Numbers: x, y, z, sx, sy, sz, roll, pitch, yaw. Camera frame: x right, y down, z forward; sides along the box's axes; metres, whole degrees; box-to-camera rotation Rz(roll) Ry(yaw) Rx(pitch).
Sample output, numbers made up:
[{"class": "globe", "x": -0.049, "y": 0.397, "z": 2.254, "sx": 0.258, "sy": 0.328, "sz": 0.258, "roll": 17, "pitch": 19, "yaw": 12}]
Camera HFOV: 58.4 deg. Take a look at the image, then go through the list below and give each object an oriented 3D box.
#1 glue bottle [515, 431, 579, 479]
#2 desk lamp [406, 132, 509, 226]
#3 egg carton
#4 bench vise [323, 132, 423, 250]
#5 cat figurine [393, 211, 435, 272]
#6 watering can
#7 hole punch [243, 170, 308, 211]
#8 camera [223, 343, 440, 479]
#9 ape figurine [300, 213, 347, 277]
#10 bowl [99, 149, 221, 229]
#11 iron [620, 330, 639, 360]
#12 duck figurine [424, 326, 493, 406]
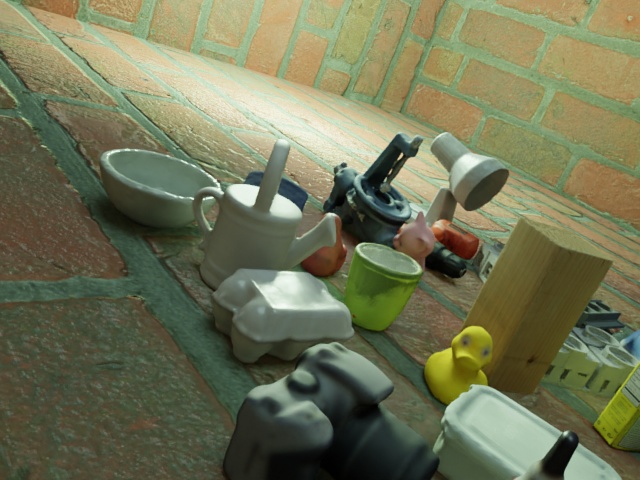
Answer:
[{"class": "glue bottle", "x": 0.122, "y": 0.191, "z": 0.371, "sx": 0.078, "sy": 0.173, "sz": 0.037, "roll": 5, "pitch": 26, "yaw": -39}, {"class": "desk lamp", "x": 0.280, "y": -0.113, "z": 1.252, "sx": 0.118, "sy": 0.213, "sz": 0.202, "roll": -1, "pitch": 30, "yaw": -47}, {"class": "egg carton", "x": -0.040, "y": 0.083, "z": 0.630, "sx": 0.151, "sy": 0.069, "sz": 0.107, "roll": 5, "pitch": 26, "yaw": -39}, {"class": "bench vise", "x": 0.092, "y": -0.109, "z": 1.037, "sx": 0.206, "sy": 0.220, "sz": 0.122, "roll": 33, "pitch": 23, "yaw": 28}, {"class": "cat figurine", "x": 0.159, "y": 0.006, "z": 0.963, "sx": 0.067, "sy": 0.118, "sz": 0.128, "roll": 26, "pitch": 20, "yaw": 12}, {"class": "watering can", "x": -0.066, "y": -0.029, "z": 0.706, "sx": 0.173, "sy": 0.194, "sz": 0.100, "roll": 13, "pitch": 22, "yaw": -24}, {"class": "hole punch", "x": -0.078, "y": -0.047, "z": 0.890, "sx": 0.108, "sy": 0.091, "sz": 0.101, "roll": 21, "pitch": 20, "yaw": -3}, {"class": "camera", "x": 0.022, "y": 0.157, "z": 0.459, "sx": 0.136, "sy": 0.101, "sz": 0.144, "roll": 32, "pitch": 22, "yaw": 25}, {"class": "ape figurine", "x": 0.008, "y": 0.003, "z": 0.850, "sx": 0.078, "sy": 0.092, "sz": 0.076, "roll": 22, "pitch": 20, "yaw": -1}, {"class": "bowl", "x": -0.226, "y": -0.062, "z": 0.796, "sx": 0.167, "sy": 0.075, "sz": 0.167, "roll": 20, "pitch": 20, "yaw": -7}, {"class": "iron", "x": 0.595, "y": 0.187, "z": 0.923, "sx": 0.119, "sy": 0.141, "sz": 0.258, "roll": 16, "pitch": 21, "yaw": -15}, {"class": "duck figurine", "x": 0.174, "y": 0.141, "z": 0.682, "sx": 0.077, "sy": 0.086, "sz": 0.105, "roll": 26, "pitch": 20, "yaw": 12}]
